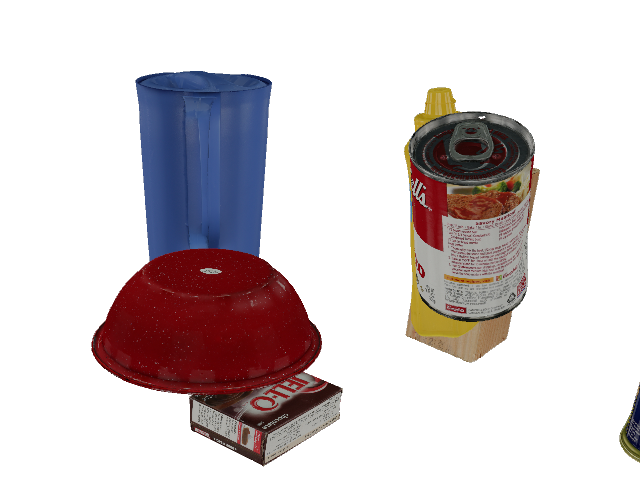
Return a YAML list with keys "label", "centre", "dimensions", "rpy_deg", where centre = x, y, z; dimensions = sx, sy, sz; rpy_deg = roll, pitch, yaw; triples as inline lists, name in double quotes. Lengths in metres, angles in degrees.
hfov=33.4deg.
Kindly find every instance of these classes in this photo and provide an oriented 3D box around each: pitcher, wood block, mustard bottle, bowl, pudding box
- label: "pitcher"
  centre: [-0.117, -0.045, 1.070]
  dimensions: [0.145, 0.243, 0.148]
  rpy_deg: [15, 22, 39]
- label: "wood block"
  centre: [0.167, 0.016, 1.177]
  dimensions: [0.090, 0.206, 0.090]
  rpy_deg: [21, 26, 31]
- label: "mustard bottle"
  centre: [0.098, -0.026, 0.853]
  dimensions: [0.058, 0.192, 0.096]
  rpy_deg: [1, 18, 19]
- label: "bowl"
  centre: [-0.078, 0.046, 0.743]
  dimensions: [0.162, 0.055, 0.162]
  rpy_deg: [2, 20, -1]
- label: "pudding box"
  centre: [-0.048, 0.151, 0.958]
  dimensions: [0.090, 0.039, 0.113]
  rpy_deg: [17, 26, 33]

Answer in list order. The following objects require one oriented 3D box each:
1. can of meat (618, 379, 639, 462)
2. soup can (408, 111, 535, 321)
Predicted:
- label: "can of meat"
  centre: [0.239, 0.087, 0.688]
  dimensions: [0.057, 0.084, 0.101]
  rpy_deg: [21, 38, 24]
- label: "soup can"
  centre: [0.086, -0.013, 0.607]
  dimensions: [0.068, 0.102, 0.068]
  rpy_deg: [-4, 39, 3]
